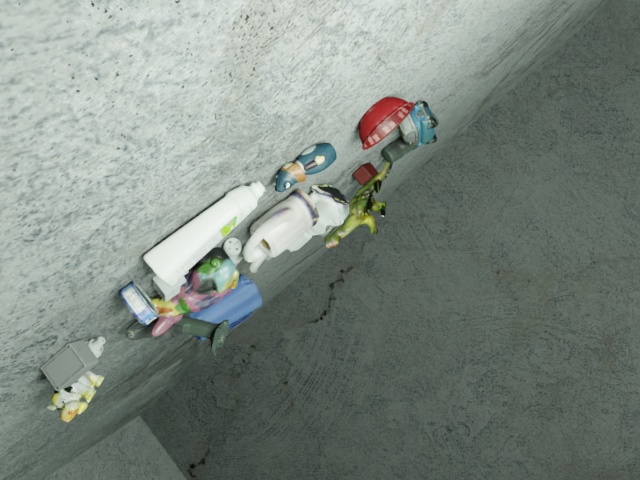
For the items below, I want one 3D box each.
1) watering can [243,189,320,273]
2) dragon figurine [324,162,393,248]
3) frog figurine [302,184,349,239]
[{"bbox_3d":[-0.113,-0.016,1.354,0.226,0.104,0.343,-40,-7,-17],"label":"watering can"},{"bbox_3d":[0.119,-0.131,1.850,0.242,0.419,0.120,-6,-43,38],"label":"dragon figurine"},{"bbox_3d":[0.004,-0.074,1.478,0.137,0.157,0.125,21,25,-11],"label":"frog figurine"}]
